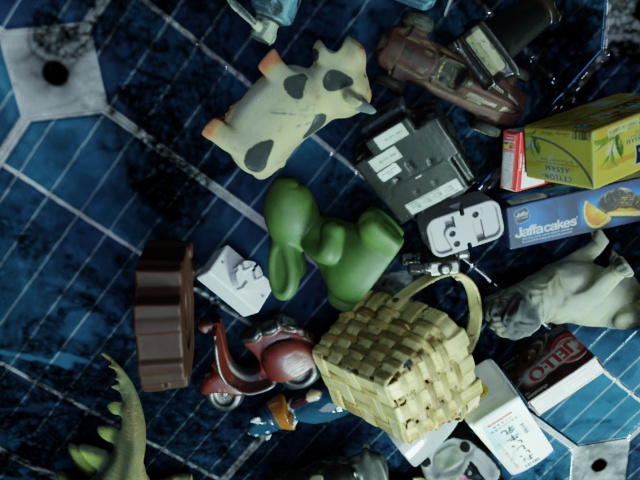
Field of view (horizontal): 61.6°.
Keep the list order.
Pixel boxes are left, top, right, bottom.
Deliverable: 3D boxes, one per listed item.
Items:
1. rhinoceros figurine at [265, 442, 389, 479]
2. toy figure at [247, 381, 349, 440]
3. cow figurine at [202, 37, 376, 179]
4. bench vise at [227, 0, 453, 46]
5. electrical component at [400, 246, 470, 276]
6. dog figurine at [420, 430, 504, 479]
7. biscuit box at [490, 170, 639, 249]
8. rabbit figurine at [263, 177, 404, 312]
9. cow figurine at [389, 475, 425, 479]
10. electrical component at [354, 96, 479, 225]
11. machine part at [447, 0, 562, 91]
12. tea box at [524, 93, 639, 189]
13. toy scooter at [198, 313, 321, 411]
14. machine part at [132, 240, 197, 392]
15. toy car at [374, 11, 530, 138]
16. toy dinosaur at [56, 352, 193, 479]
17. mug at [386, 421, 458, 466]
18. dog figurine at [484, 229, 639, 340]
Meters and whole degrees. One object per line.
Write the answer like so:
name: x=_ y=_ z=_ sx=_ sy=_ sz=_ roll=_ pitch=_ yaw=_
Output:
rhinoceros figurine: x=0.008 y=0.359 z=0.788 sx=0.190 sy=0.112 sz=0.073 roll=-21 pitch=82 yaw=15
toy figure: x=-0.030 y=0.242 z=0.768 sx=0.155 sy=0.058 sz=0.064 roll=-16 pitch=105 yaw=5
cow figurine: x=-0.023 y=-0.151 z=0.613 sx=0.127 sy=0.085 sz=0.195 roll=43 pitch=98 yaw=-12
bench vise: x=0.027 y=-0.286 z=0.540 sx=0.241 sy=0.129 sz=0.223 roll=23 pitch=87 yaw=5
electrical component: x=0.156 y=0.027 z=0.706 sx=0.094 sy=0.063 sz=0.021 roll=-5 pitch=110 yaw=-6
dog figurine: x=0.260 y=0.399 z=0.838 sx=0.108 sy=0.192 sz=0.219 roll=-40 pitch=143 yaw=5
biscuit box: x=0.329 y=-0.044 z=0.702 sx=0.203 sy=0.059 sz=0.062 roll=-12 pitch=110 yaw=-2
rabbit figurine: x=-0.001 y=-0.002 z=0.671 sx=0.170 sy=0.121 sz=0.159 roll=36 pitch=110 yaw=2
cow figurine: x=0.107 y=0.403 z=0.834 sx=0.167 sy=0.068 sz=0.098 roll=19 pitch=101 yaw=-16
electrical component: x=0.109 y=-0.100 z=0.640 sx=0.115 sy=0.058 sz=0.134 roll=-28 pitch=119 yaw=23
machine part: x=0.212 y=-0.230 z=0.604 sx=0.139 sy=0.039 sz=0.084 roll=-42 pitch=88 yaw=-15
tea box: x=0.336 y=-0.120 z=0.629 sx=0.170 sy=0.098 sz=0.068 roll=-21 pitch=112 yaw=-20
toy scooter: x=-0.090 y=0.148 z=0.719 sx=0.184 sy=0.075 sz=0.135 roll=-21 pitch=110 yaw=7
machine part: x=-0.179 y=0.087 z=0.637 sx=0.056 sy=0.179 sz=0.179 roll=0 pitch=110 yaw=-8
toy car: x=0.160 y=-0.191 z=0.637 sx=0.202 sy=0.053 sz=0.089 roll=23 pitch=103 yaw=-13
toy dinosaur: x=-0.291 y=0.379 z=0.765 sx=0.199 sy=0.105 sz=0.470 roll=16 pitch=103 yaw=-8
mug: x=0.145 y=0.254 z=0.785 sx=0.107 sy=0.081 sz=0.109 roll=-37 pitch=103 yaw=-4
dog figurine: x=0.343 y=0.094 z=0.745 sx=0.190 sy=0.121 sz=0.172 roll=-37 pitch=107 yaw=22
